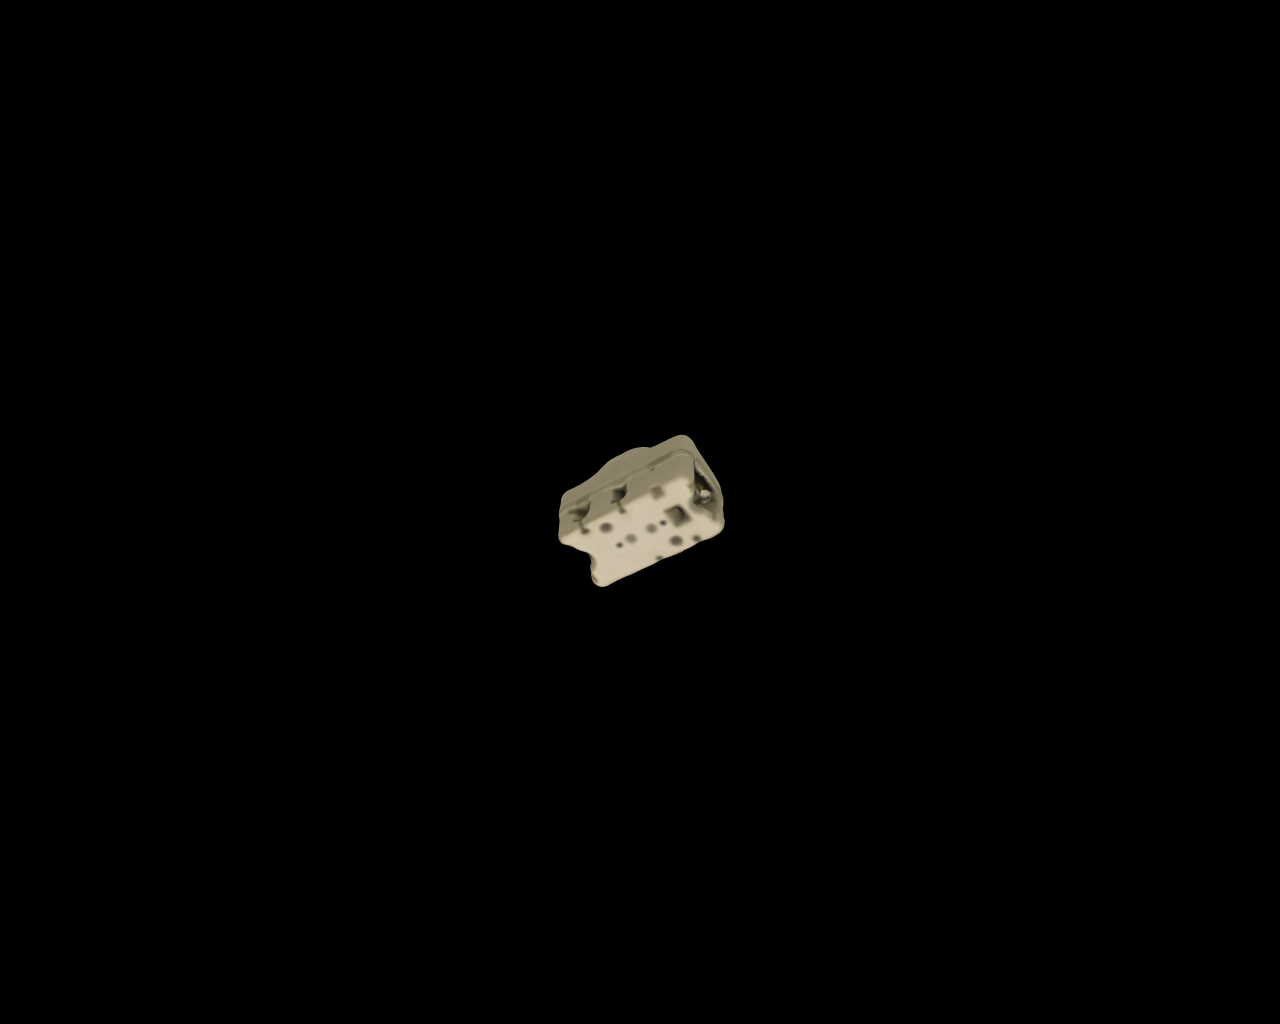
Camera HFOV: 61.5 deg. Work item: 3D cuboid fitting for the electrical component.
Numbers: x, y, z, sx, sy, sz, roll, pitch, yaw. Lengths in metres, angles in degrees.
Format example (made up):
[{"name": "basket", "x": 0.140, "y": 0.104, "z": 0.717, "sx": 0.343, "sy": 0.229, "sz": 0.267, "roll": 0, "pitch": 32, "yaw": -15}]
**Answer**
[{"name": "electrical component", "x": 0.001, "y": -0.003, "z": 0.650, "sx": 0.089, "sy": 0.050, "sz": 0.056, "roll": -26, "pitch": 30, "yaw": 17}]
